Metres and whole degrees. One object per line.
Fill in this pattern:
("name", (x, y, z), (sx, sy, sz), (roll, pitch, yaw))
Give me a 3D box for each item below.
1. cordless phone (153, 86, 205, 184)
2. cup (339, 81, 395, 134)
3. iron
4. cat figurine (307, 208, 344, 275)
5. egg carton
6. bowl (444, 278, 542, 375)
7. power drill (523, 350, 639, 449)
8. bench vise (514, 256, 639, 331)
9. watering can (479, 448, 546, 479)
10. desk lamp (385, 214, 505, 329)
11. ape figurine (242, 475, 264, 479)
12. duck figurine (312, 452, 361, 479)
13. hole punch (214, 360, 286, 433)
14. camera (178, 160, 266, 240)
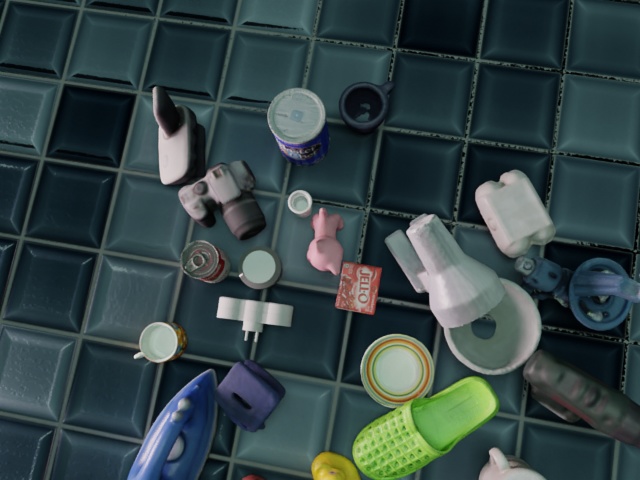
("cordless phone", (-0.277, -0.190, 1.054), (0.094, 0.185, 0.147), (-8, 80, 3))
("cup", (0.092, -0.249, 1.086), (0.118, 0.095, 0.091), (-39, 80, -3))
("iron", (-0.255, 0.347, 0.986), (0.118, 0.141, 0.258), (22, 83, 7))
("cat figurine", (0.010, 0.004, 1.037), (0.067, 0.118, 0.128), (-2, 80, 4))
("egg carton", (0.354, -0.048, 1.048), (0.107, 0.069, 0.150), (-26, 80, -1))
("bowl", (0.298, 0.151, 1.016), (0.167, 0.075, 0.167), (-1, 81, 4))
("power drill", (0.426, 0.258, 0.922), (0.229, 0.208, 0.076), (32, 84, 8))
("bench vise", (0.432, 0.085, 0.944), (0.207, 0.220, 0.121), (4, 81, 5))
("watering can", (0.327, 0.418, 0.909), (0.172, 0.194, 0.101), (39, 85, 9))
("desk lamp", (0.202, 0.044, 0.970), (0.118, 0.213, 0.203), (-33, 80, -2))
("ape figurine", (-0.115, 0.452, 0.984), (0.076, 0.092, 0.078), (14, 82, 6))
("duck figurine", (0.028, 0.419, 0.983), (0.077, 0.086, 0.104), (-44, 80, -4))
("hole punch", (-0.126, 0.280, 1.014), (0.108, 0.091, 0.101), (38, 85, 9))
("camera", (-0.173, -0.064, 1.069), (0.143, 0.101, 0.137), (-30, 80, -1))
